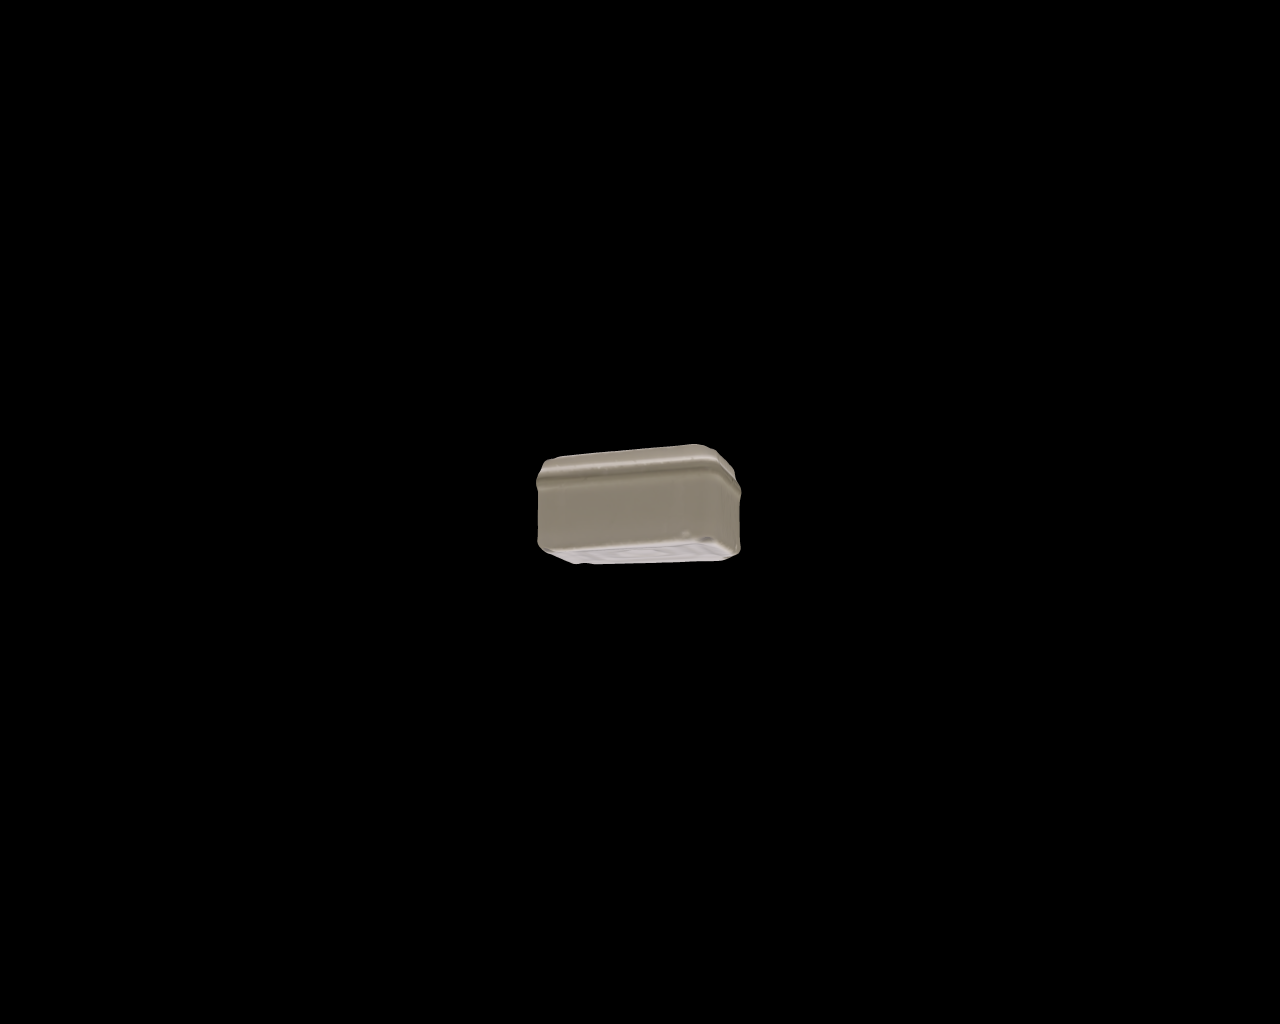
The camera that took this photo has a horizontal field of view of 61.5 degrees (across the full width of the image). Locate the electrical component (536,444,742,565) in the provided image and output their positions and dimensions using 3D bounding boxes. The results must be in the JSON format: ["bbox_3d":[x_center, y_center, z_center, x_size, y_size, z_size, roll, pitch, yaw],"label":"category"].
[{"bbox_3d":[0.001,-0.003,0.650,0.113,0.057,0.078,-3,-11,16],"label":"electrical component"}]
